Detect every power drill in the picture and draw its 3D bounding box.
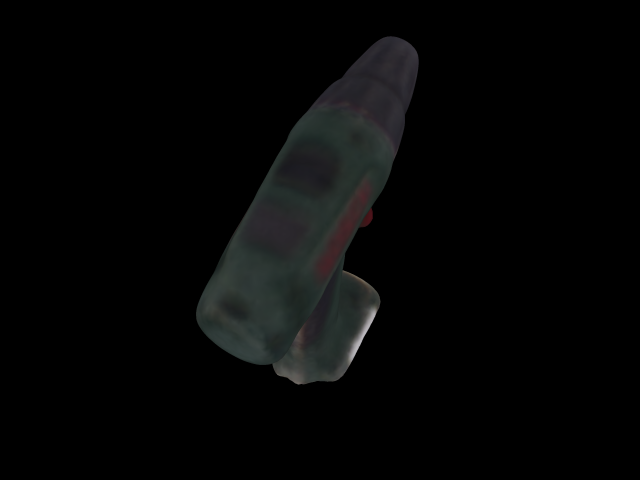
[{"bbox_3d":[0.004,0.001,0.400,0.075,0.208,0.230,21,54,16],"label":"power drill"}]
